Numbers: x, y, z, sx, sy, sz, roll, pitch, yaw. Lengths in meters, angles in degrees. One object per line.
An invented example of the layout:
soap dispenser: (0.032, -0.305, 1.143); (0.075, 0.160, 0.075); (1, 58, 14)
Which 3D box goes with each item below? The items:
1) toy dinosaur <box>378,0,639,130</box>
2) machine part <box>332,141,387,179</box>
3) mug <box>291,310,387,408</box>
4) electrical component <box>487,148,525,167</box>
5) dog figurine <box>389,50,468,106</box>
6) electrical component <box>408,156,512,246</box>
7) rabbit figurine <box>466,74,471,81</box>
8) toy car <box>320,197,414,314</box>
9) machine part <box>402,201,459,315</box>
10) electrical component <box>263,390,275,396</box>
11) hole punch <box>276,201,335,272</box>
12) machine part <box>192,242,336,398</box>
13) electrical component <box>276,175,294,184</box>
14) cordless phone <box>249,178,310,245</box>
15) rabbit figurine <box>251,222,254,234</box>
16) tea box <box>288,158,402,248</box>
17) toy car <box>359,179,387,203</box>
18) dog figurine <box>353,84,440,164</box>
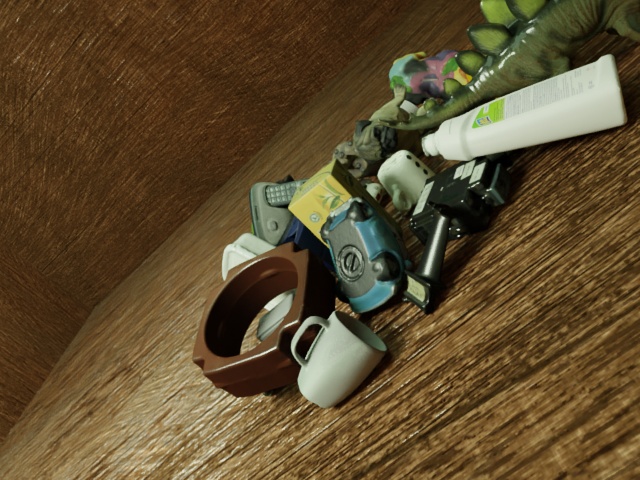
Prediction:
toy dinosaur: (0.307, -0.270, 0.753); (0.471, 0.198, 0.105); (-38, 16, 17)
machine part: (0.088, -0.165, 1.103); (0.079, 0.079, 0.243); (-38, -6, 24)
mug: (0.012, 0.149, 0.665); (0.107, 0.109, 0.081); (-57, 25, 7)
electrical component: (0.264, -0.125, 0.815); (0.094, 0.021, 0.063); (-36, 20, 29)
dog figurine: (0.252, -0.324, 1.069); (0.192, 0.108, 0.219); (-7, 17, -8)
electrical component: (0.200, -0.059, 0.758); (0.134, 0.058, 0.115); (-24, 30, 48)
rabbit figurine: (0.324, -0.291, 0.901); (0.162, 0.122, 0.173); (-48, -2, 15)
toy car: (0.074, 0.021, 0.780); (0.103, 0.161, 0.109); (-1, -26, -43)
machine part: (0.141, 0.021, 0.685); (0.084, 0.039, 0.138); (-148, 71, -78)
electrical component: (-0.059, 0.194, 0.818); (0.102, 0.045, 0.078); (-41, -10, 5)
hole punch: (-0.002, -0.003, 0.978); (0.116, 0.142, 0.092); (-65, 21, -13)
machine part: (-0.077, 0.116, 0.785); (0.201, 0.087, 0.201); (-25, 37, 26)
electrical component: (-0.083, -0.096, 1.240); (0.048, 0.075, 0.119); (-56, 16, -27)
cordless phone: (-0.048, -0.058, 1.110); (0.184, 0.146, 0.088); (-12, -21, 4)
rabbit figurine: (-0.143, 0.022, 1.239); (0.170, 0.121, 0.159); (-42, 12, 5)
tea box: (0.044, -0.035, 0.870); (0.098, 0.169, 0.068); (-38, 20, 28)
toy car: (0.058, -0.069, 1.098); (0.202, 0.056, 0.073); (-16, 40, 59)
dog figurine: (0.128, -0.183, 1.026); (0.121, 0.172, 0.190); (25, 55, 32)
